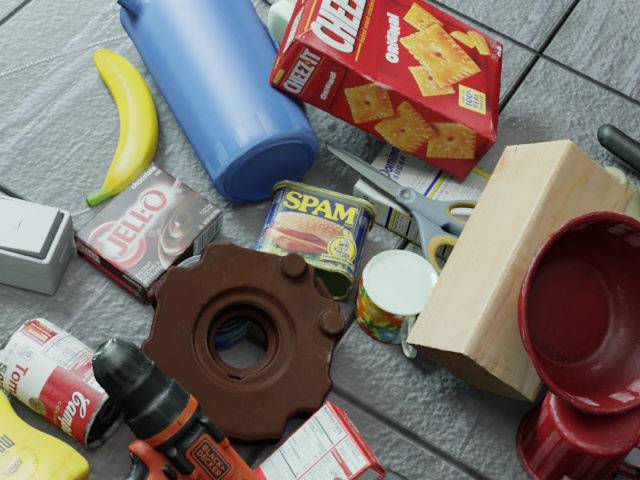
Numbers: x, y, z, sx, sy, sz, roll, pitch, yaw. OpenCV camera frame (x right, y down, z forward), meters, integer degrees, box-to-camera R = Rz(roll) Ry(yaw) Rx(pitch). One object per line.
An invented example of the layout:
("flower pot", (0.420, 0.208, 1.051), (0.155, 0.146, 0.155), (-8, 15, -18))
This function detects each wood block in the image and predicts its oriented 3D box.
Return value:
("wood block", (0.174, 0.025, 0.929), (0.090, 0.091, 0.206), (35, 75, -23))

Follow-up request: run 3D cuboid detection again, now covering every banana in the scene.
("banana", (-0.196, -0.121, 1.069), (0.069, 0.037, 0.198), (0, 55, -7))

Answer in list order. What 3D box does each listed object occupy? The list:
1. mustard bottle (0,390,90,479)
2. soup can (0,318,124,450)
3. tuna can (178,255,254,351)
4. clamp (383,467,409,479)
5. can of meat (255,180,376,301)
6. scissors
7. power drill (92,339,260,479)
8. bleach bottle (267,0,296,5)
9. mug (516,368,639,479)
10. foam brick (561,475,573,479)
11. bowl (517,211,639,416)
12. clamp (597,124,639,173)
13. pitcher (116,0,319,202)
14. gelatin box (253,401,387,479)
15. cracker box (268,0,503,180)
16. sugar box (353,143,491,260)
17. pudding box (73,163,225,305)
("mustard bottle", (-0.282, 0.160, 0.848), (0.192, 0.058, 0.096), (35, 52, 17))
("soup can", (-0.211, 0.117, 0.882), (0.102, 0.068, 0.068), (30, 57, 14))
("tuna can", (-0.099, 0.055, 0.961), (0.086, 0.034, 0.086), (4, 55, -5))
("clamp", (0.070, 0.249, 0.844), (0.164, 0.036, 0.210), (-22, 58, -12))
("can of meat", (-0.007, 0.001, 0.999), (0.102, 0.057, 0.084), (15, 57, 4))
("scissors", (0.081, -0.021, 1.002), (0.202, 0.016, 0.096), (20, 70, 10))
("power drill", (-0.152, 0.192, 0.793), (0.187, 0.057, 0.184), (-45, 106, -20))
("bleach bottle", (0.018, -0.254, 1.177), (0.102, 0.068, 0.251), (-33, 68, -27))
("mug", (0.232, 0.166, 0.900), (0.117, 0.081, 0.093), (29, 56, 12))
("foam brick", (0.217, 0.239, 0.865), (0.078, 0.053, 0.051), (29, 56, 12))
("bowl", (0.217, 0.059, 0.864), (0.161, 0.055, 0.162), (1, 87, -23))
("clamp", (0.363, -0.065, 1.106), (0.120, 0.039, 0.171), (-8, 57, -12))
("pitcher", (-0.090, -0.160, 1.066), (0.149, 0.145, 0.243), (-24, 65, -9))
("gelatin box", (0.000, 0.185, 0.851), (0.089, 0.030, 0.073), (-43, 46, 5))
("cracker box", (0.073, -0.175, 1.044), (0.213, 0.072, 0.164), (26, 45, -12))
("sugar box", (0.128, -0.031, 1.047), (0.176, 0.048, 0.093), (28, 58, 15))
("pudding box", (-0.158, -0.007, 0.993), (0.090, 0.039, 0.113), (34, 58, 15))
